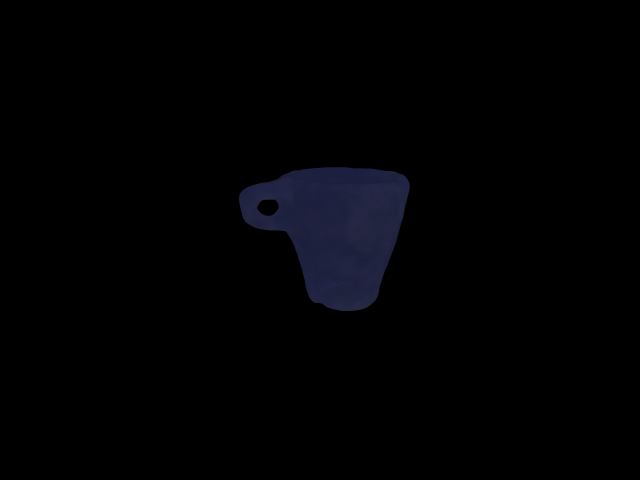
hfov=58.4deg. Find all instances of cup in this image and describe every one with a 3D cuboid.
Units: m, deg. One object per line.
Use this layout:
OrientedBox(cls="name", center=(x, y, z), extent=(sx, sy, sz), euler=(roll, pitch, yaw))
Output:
OrientedBox(cls="cup", center=(0.004, 0.001, 0.400), extent=(0.118, 0.095, 0.091), euler=(-5, 15, -18))
